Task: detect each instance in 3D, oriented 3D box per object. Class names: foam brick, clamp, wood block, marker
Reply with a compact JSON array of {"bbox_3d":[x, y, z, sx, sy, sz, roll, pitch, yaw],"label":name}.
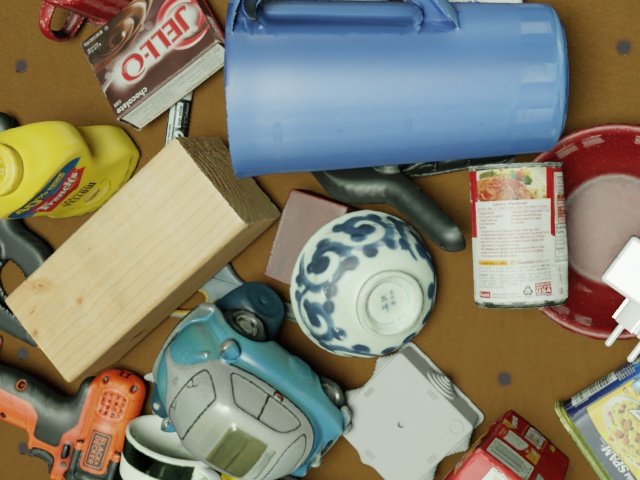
[{"bbox_3d":[-0.006,0.001,0.880,0.053,0.051,0.078,21,98,15],"label":"foam brick"},{"bbox_3d":[0.058,-0.047,0.840,0.172,0.120,0.039,7,133,19],"label":"clamp"},{"bbox_3d":[-0.145,0.015,0.881,0.206,0.090,0.090,-41,83,16],"label":"wood block"},{"bbox_3d":[-0.127,-0.078,0.928,0.020,0.020,0.121,10,95,15],"label":"marker"},{"bbox_3d":[-0.292,0.000,0.969,0.165,0.036,0.210,-41,84,15],"label":"clamp"}]

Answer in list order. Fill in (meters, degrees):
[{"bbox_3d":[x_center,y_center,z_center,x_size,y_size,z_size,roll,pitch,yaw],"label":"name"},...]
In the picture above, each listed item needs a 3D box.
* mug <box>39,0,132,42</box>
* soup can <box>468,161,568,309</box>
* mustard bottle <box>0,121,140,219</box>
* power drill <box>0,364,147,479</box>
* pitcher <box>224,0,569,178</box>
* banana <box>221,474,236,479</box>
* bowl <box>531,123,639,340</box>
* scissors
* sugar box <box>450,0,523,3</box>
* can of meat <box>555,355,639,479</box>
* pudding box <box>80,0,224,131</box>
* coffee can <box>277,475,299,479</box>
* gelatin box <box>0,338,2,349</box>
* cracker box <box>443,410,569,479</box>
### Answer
[{"bbox_3d":[-0.206,-0.224,0.912,0.093,0.081,0.117,34,101,12],"label":"mug"},{"bbox_3d":[0.143,-0.004,0.771,0.068,0.068,0.102,-2,92,16],"label":"soup can"},{"bbox_3d":[-0.225,-0.056,0.867,0.096,0.191,0.058,-37,82,14],"label":"mustard bottle"},{"bbox_3d":[-0.261,0.181,0.942,0.187,0.057,0.184,19,95,-1],"label":"power drill"},{"bbox_3d":[0.051,-0.121,0.772,0.243,0.149,0.145,-2,94,3],"label":"pitcher"},{"bbox_3d":[-0.067,0.253,0.919,0.069,0.037,0.198,0,96,-13],"label":"banana"},{"bbox_3d":[0.224,-0.007,0.812,0.162,0.055,0.162,1,93,16],"label":"bowl"},{"bbox_3d":[-0.063,0.031,0.915,0.202,0.016,0.096,2,97,16],"label":"scissors"},{"bbox_3d":[0.108,-0.242,0.841,0.093,0.048,0.176,-5,94,16],"label":"sugar box"},{"bbox_3d":[0.243,0.147,0.813,0.084,0.057,0.102,-35,83,12],"label":"can of meat"},{"bbox_3d":[-0.138,-0.161,0.905,0.114,0.039,0.090,-37,63,15],"label":"pudding box"},{"bbox_3d":[-0.036,0.271,0.855,0.103,0.102,0.140,32,88,12],"label":"coffee can"},{"bbox_3d":[-0.340,0.126,0.993,0.073,0.030,0.089,12,96,16],"label":"gelatin box"},{"bbox_3d":[0.091,0.239,0.804,0.072,0.164,0.214,40,102,13],"label":"cracker box"}]
